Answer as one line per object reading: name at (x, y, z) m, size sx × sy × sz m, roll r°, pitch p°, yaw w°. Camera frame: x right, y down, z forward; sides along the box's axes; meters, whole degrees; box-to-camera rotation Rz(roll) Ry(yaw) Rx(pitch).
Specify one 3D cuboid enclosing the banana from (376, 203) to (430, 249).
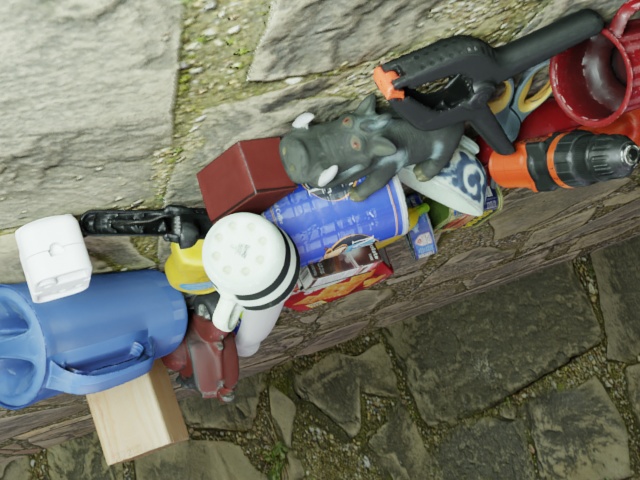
banana at (0.047, 0.005, 1.362) m, size 0.198 × 0.037 × 0.069 m, roll -24°, pitch 171°, yaw 18°

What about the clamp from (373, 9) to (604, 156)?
clamp at (0.139, -0.140, 0.910) m, size 0.209 × 0.036 × 0.165 m, roll 1°, pitch 137°, yaw -40°

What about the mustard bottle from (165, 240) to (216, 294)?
mustard bottle at (-0.130, 0.023, 1.235) m, size 0.096 × 0.058 × 0.192 m, roll -18°, pitch 169°, yaw -17°

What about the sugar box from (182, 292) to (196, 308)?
sugar box at (-0.186, 0.076, 1.438) m, size 0.093 × 0.048 × 0.176 m, roll -19°, pitch 166°, yaw -5°

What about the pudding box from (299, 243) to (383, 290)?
pudding box at (0.004, -0.010, 1.165) m, size 0.089 × 0.113 × 0.039 m, roll -15°, pitch 164°, yaw -27°

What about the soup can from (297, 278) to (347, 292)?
soup can at (-0.008, 0.002, 1.225) m, size 0.068 × 0.102 × 0.068 m, roll -19°, pitch 170°, yaw -4°

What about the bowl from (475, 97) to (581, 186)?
bowl at (0.233, -0.116, 1.197) m, size 0.162 × 0.055 × 0.162 m, roll -19°, pitch 169°, yaw -4°

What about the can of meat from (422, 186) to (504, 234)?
can of meat at (0.188, -0.047, 1.460) m, size 0.083 × 0.057 × 0.102 m, roll -12°, pitch 167°, yaw -24°

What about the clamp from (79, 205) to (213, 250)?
clamp at (-0.130, -0.013, 1.018) m, size 0.120 × 0.039 × 0.171 m, roll 15°, pitch -167°, yaw 31°

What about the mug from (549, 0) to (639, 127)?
mug at (0.274, -0.166, 0.970) m, size 0.081 × 0.093 × 0.117 m, roll -18°, pitch 134°, yaw -33°

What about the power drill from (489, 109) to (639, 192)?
power drill at (0.282, -0.097, 1.030) m, size 0.187 × 0.057 × 0.185 m, roll -20°, pitch -168°, yaw -27°

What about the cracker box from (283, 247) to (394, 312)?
cracker box at (0.010, 0.039, 1.529) m, size 0.164 × 0.072 × 0.213 m, roll -22°, pitch 169°, yaw 8°

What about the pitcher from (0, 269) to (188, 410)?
pitcher at (-0.257, 0.105, 1.203) m, size 0.145 × 0.149 × 0.242 m, roll -29°, pitch 169°, yaw 34°

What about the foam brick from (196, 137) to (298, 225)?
foam brick at (-0.067, -0.054, 0.977) m, size 0.052 × 0.051 × 0.078 m, roll -12°, pitch 167°, yaw -42°

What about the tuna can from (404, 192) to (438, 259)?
tuna can at (0.128, -0.018, 1.417) m, size 0.034 × 0.086 × 0.086 m, roll -18°, pitch 169°, yaw 1°

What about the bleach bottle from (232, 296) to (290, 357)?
bleach bottle at (-0.095, 0.096, 1.408) m, size 0.068 × 0.102 × 0.251 m, roll -20°, pitch 155°, yaw -19°

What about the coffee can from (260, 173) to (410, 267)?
coffee can at (0.007, -0.033, 1.076) m, size 0.140 × 0.103 × 0.103 m, roll -18°, pitch 169°, yaw -7°

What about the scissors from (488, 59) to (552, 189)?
scissors at (0.175, -0.112, 1.069) m, size 0.096 × 0.016 × 0.202 m, roll -4°, pitch 145°, yaw -22°

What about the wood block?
wood block at (-0.253, 0.178, 1.390) m, size 0.090 × 0.206 × 0.090 m, roll -21°, pitch 169°, yaw 7°
